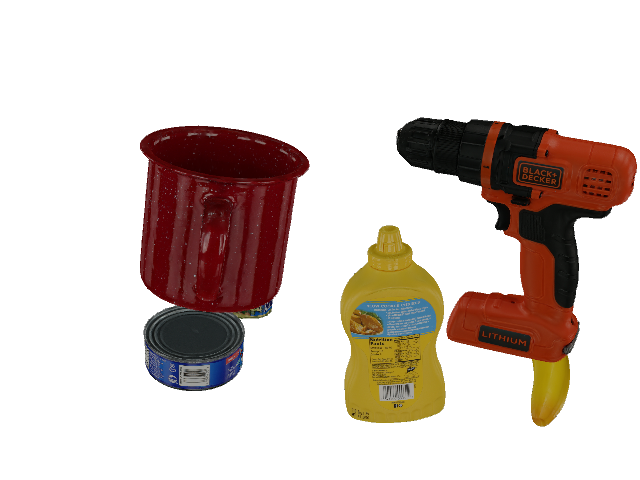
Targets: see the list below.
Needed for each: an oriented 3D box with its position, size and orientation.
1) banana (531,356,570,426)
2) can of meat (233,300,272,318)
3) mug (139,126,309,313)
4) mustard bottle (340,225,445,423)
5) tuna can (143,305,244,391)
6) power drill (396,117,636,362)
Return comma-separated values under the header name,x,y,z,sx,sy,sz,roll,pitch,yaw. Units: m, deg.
name,x,y,z,sx,sy,sz,roll,pitch,yaw
banana,0.228,0.122,1.138,0.069,0.037,0.198,-25,34,3
can of meat,-0.098,0.032,1.122,0.102,0.084,0.057,8,16,14
mug,-0.057,-0.007,0.588,0.093,0.081,0.117,6,22,-7
mustard bottle,0.067,0.077,0.999,0.096,0.192,0.058,-3,24,1
tuna can,-0.108,0.091,0.913,0.086,0.034,0.086,3,30,-2
power drill,0.145,-0.003,0.848,0.185,0.188,0.057,12,31,20
